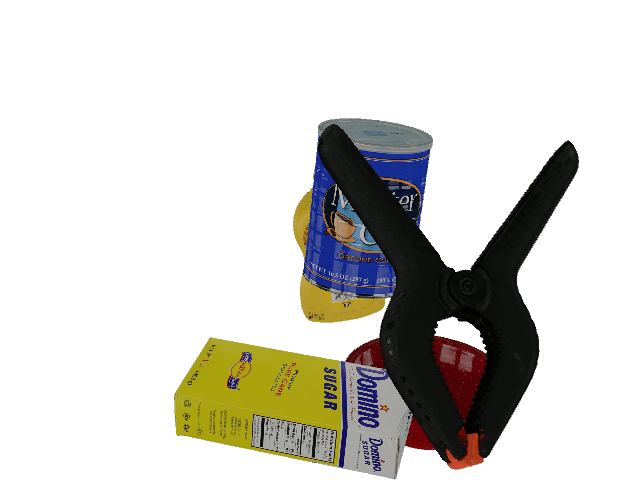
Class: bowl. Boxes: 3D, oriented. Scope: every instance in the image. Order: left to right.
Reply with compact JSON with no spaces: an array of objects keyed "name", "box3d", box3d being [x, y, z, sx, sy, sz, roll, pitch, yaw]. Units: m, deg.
[{"name":"bowl","box3d":[0.101,0.152,1.025,0.162,0.055,0.162,3,25,-2]}]

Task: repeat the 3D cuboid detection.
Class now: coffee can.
[{"name":"coffee can","box3d":[0.042,-0.031,0.967,0.103,0.140,0.103,6,18,-2]}]

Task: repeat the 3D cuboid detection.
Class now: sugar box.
[{"name":"sugar box","box3d":[-0.018,0.128,0.839,0.176,0.048,0.093,7,26,11]}]

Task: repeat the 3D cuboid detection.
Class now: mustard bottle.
[{"name":"mustard bottle","box3d":[0.019,-0.005,1.197,0.096,0.192,0.058,-8,24,-6]}]

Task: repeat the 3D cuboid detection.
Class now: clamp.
[{"name":"clamp","box3d":[0.071,0.026,0.630,0.164,0.210,0.036,9,-18,-8]}]
